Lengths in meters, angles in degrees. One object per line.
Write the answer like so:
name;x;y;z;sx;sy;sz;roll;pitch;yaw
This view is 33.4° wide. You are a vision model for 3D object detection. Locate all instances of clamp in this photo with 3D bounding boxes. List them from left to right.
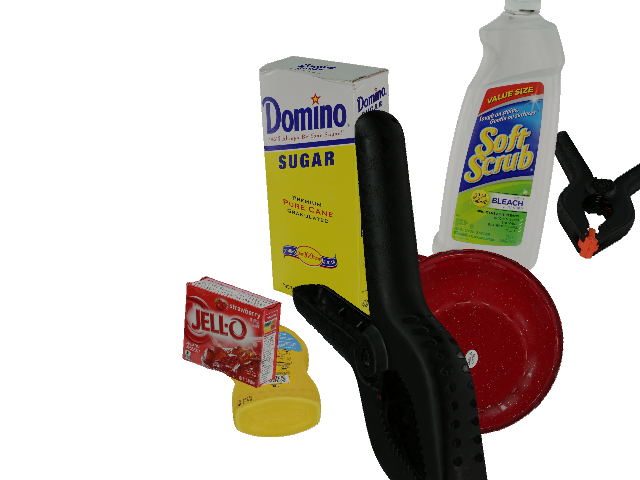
clamp;0.039;0.048;0.549;0.036;0.165;0.210;-6;47;-21
clamp;0.284;-0.053;1.122;0.120;0.039;0.171;17;45;20

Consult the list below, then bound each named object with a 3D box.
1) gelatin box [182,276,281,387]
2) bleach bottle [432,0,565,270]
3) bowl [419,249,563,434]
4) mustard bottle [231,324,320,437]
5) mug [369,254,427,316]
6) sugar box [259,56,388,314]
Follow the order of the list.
gelatin box;-0.079;0.079;0.930;0.089;0.073;0.030;17;21;31
bleach bottle;0.162;-0.100;0.965;0.103;0.251;0.068;7;22;13
bowl;0.121;0.090;0.879;0.162;0.162;0.055;0;8;6
mustard bottle;-0.060;0.145;1.232;0.096;0.058;0.191;-5;30;-7
mug;0.095;0.079;1.102;0.093;0.081;0.117;-22;40;-23
sugar box;0.004;-0.039;0.773;0.093;0.176;0.048;15;30;40
